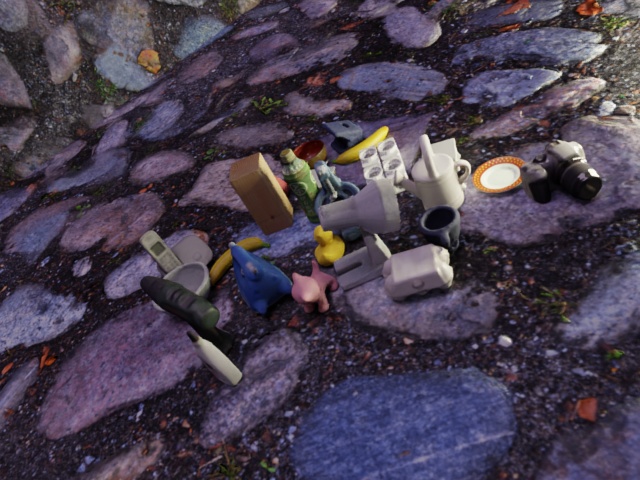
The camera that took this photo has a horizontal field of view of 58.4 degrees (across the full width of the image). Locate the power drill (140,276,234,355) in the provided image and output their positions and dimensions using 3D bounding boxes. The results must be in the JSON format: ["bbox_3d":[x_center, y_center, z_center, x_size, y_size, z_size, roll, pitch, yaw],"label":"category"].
[{"bbox_3d":[-0.296,0.177,1.314,0.228,0.209,0.076,12,54,41],"label":"power drill"}]

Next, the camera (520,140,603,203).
[{"bbox_3d":[0.526,-0.143,1.236,0.143,0.101,0.136,-28,38,2],"label":"camera"}]

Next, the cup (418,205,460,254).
[{"bbox_3d":[0.272,-0.007,1.249,0.091,0.095,0.117,-21,38,11],"label":"cup"}]

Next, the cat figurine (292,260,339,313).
[{"bbox_3d":[-0.021,0.105,1.294,0.067,0.118,0.128,-4,44,30],"label":"cat figurine"}]

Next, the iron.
[{"bbox_3d":[-0.175,0.068,1.415,0.119,0.142,0.257,-38,38,-10],"label":"iron"}]

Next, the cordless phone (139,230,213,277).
[{"bbox_3d":[-0.395,0.026,1.570,0.093,0.185,0.148,19,59,44],"label":"cordless phone"}]

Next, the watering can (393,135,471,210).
[{"bbox_3d":[0.259,-0.156,1.345,0.173,0.195,0.100,-29,38,2],"label":"watering can"}]

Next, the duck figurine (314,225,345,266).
[{"bbox_3d":[0.013,0.005,1.411,0.077,0.086,0.104,-13,41,21],"label":"duck figurine"}]

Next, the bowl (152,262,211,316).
[{"bbox_3d":[-0.348,0.141,1.500,0.167,0.075,0.167,-18,39,15],"label":"bowl"}]

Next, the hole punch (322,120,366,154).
[{"bbox_3d":[0.073,-0.331,1.748,0.101,0.091,0.108,-34,38,-6],"label":"hole punch"}]

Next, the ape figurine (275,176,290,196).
[{"bbox_3d":[-0.137,-0.160,1.690,0.076,0.092,0.078,-13,41,21],"label":"ape figurine"}]

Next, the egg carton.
[{"bbox_3d":[0.208,0.071,1.224,0.150,0.070,0.107,-18,39,15],"label":"egg carton"}]

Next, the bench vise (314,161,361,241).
[{"bbox_3d":[0.021,-0.122,1.440,0.121,0.220,0.206,-36,38,-8],"label":"bench vise"}]

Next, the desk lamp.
[{"bbox_3d":[0.096,-0.018,1.278,0.203,0.214,0.117,-25,38,6],"label":"desk lamp"}]

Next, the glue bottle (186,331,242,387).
[{"bbox_3d":[-0.237,0.247,1.227,0.077,0.174,0.037,11,53,41],"label":"glue bottle"}]
